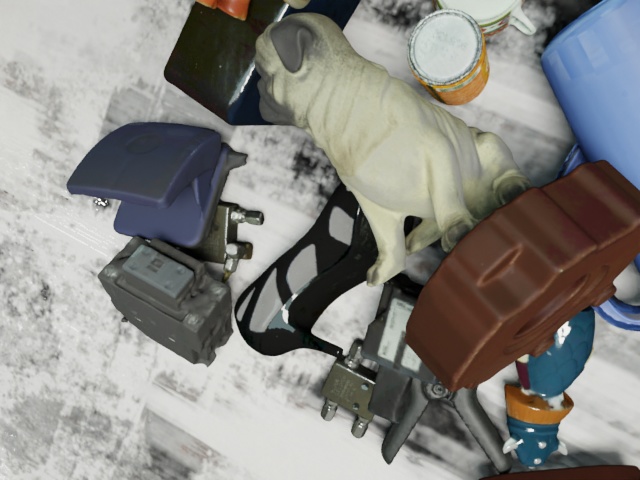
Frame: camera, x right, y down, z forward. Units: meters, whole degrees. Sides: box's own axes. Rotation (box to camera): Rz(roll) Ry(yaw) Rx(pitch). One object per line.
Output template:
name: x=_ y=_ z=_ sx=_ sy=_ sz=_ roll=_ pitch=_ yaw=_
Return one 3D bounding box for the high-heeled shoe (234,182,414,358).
high-heeled shoe: x=-0.001 y=-0.002 z=0.513 sx=0.145 sy=0.086 sz=0.248 roll=18 pitch=87 yaw=43

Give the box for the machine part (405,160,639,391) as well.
machine part: x=0.140 y=0.031 z=0.358 sx=0.179 sy=0.179 sz=0.056 roll=-48 pitch=58 yaw=18

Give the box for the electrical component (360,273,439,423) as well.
electrical component: x=0.078 y=0.094 z=0.467 sx=0.075 sy=0.047 sz=0.119 roll=14 pitch=99 yaw=27

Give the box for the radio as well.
radio: x=-0.020 y=-0.206 z=0.435 sx=0.073 sy=0.131 sz=0.229 roll=37 pitch=108 yaw=9

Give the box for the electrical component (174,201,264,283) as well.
electrical component: x=-0.113 y=-0.002 z=0.544 sx=0.102 sy=0.045 sz=0.078 roll=16 pitch=105 yaw=14

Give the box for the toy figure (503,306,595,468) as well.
toy figure: x=0.196 y=0.122 z=0.465 sx=0.064 sy=0.058 sz=0.154 roll=15 pitch=108 yaw=20

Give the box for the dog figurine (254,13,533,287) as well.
dog figurine: x=0.056 y=-0.086 z=0.398 sx=0.121 sy=0.172 sz=0.190 roll=-32 pitch=88 yaw=35

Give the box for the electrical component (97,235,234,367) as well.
electrical component: x=-0.147 y=0.058 z=0.522 sx=0.115 sy=0.058 sz=0.134 roll=24 pitch=147 yaw=11

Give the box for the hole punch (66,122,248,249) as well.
hole punch: x=-0.157 y=-0.064 z=0.508 sx=0.142 sy=0.092 sz=0.116 roll=8 pitch=71 yaw=20

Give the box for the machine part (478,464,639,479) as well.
machine part: x=0.223 y=0.299 z=0.453 sx=0.202 sy=0.087 sz=0.200 roll=-14 pitch=106 yaw=17

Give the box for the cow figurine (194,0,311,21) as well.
cow figurine: x=-0.051 y=-0.210 z=0.333 sx=0.195 sy=0.085 sz=0.127 roll=35 pitch=114 yaw=10

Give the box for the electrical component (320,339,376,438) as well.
electrical component: x=0.037 y=0.148 z=0.535 sx=0.063 sy=0.021 sz=0.094 roll=25 pitch=104 yaw=12
